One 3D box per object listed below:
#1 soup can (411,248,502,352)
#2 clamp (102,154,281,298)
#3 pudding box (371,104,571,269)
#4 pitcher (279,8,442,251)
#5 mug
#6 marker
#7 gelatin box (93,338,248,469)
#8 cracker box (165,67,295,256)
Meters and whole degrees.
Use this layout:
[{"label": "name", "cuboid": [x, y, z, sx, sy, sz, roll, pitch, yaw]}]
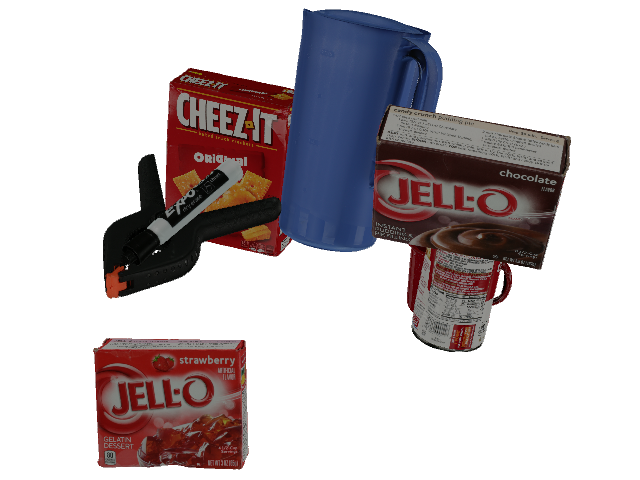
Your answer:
[{"label": "soup can", "cuboid": [0.121, 0.039, 0.939, 0.068, 0.102, 0.068, 7, 24, -3]}, {"label": "clamp", "cuboid": [-0.158, -0.015, 1.058, 0.165, 0.036, 0.209, 23, 40, 21]}, {"label": "pudding box", "cuboid": [0.089, -0.032, 0.653, 0.113, 0.039, 0.090, 10, -37, 8]}, {"label": "pitcher", "cuboid": [0.035, -0.113, 1.112, 0.145, 0.243, 0.149, 10, 16, -2]}, {"label": "mug", "cuboid": [0.149, 0.039, 1.158, 0.117, 0.081, 0.093, 8, 26, 11]}, {"label": "marker", "cuboid": [-0.103, -0.021, 0.798, 0.020, 0.020, 0.121, 0, 36, 48]}, {"label": "gelatin box", "cuboid": [-0.089, 0.097, 0.636, 0.089, 0.073, 0.030, 0, 8, 5]}, {"label": "cracker box", "cuboid": [-0.114, -0.098, 1.376, 0.164, 0.214, 0.072, 13, 29, 14]}]
